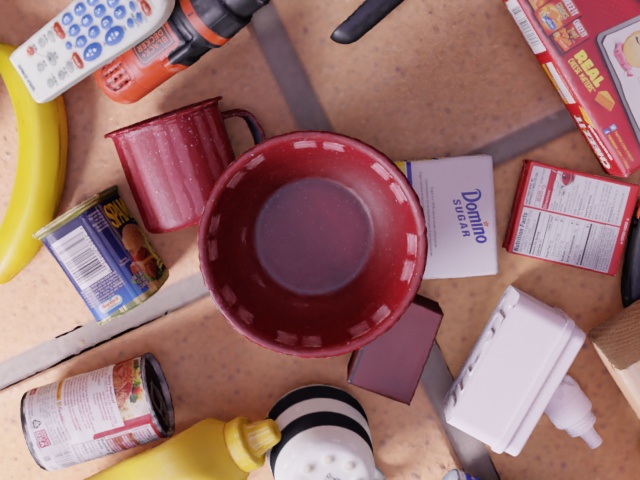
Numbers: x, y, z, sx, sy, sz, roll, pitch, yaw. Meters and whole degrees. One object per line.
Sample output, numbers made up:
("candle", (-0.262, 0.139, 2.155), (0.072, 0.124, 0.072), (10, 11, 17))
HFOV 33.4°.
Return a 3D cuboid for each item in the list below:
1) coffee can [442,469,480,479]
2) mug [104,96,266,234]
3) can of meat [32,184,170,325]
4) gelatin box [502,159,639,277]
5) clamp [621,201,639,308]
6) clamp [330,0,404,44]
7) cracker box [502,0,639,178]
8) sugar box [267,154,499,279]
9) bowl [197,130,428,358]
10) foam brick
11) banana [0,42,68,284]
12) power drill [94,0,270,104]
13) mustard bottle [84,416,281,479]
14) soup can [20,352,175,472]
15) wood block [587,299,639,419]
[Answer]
("coffee can", (0.151, 0.248, 0.816), (0.140, 0.103, 0.103), (21, 96, -1))
("mug", (-0.094, -0.059, 0.802), (0.117, 0.093, 0.081), (-23, 101, -24))
("can of meat", (-0.160, 0.011, 0.799), (0.057, 0.102, 0.084), (-32, 97, 5))
("gelatin box", (0.192, -0.018, 0.823), (0.089, 0.030, 0.073), (13, 98, 0))
("clamp", (0.303, 0.060, 0.825), (0.164, 0.036, 0.210), (-19, 99, 3))
("clamp", (0.071, -0.229, 0.799), (0.171, 0.039, 0.120), (-20, 99, 1))
("cracker box", (0.266, -0.171, 0.784), (0.214, 0.072, 0.164), (-33, 95, 4))
("sugar box", (0.045, -0.014, 0.820), (0.176, 0.048, 0.093), (-4, 96, -1))
("bowl", (-0.005, 0.001, 0.769), (0.162, 0.055, 0.162), (0, 97, 0))
("foam brick", (0.057, 0.078, 0.826), (0.051, 0.053, 0.078), (20, 97, -1))
("banana", (-0.228, -0.064, 0.827), (0.070, 0.037, 0.198), (0, 95, 20))
("power drill", (-0.128, -0.216, 0.772), (0.185, 0.057, 0.187), (-31, 92, 26))
("mustard bottle", (-0.115, 0.183, 0.807), (0.192, 0.096, 0.058), (-27, 66, 13))
("soup can", (-0.172, 0.134, 0.829), (0.102, 0.068, 0.068), (-17, 96, 4))
("wood block", (0.293, 0.139, 0.777), (0.090, 0.091, 0.206), (-33, 102, 6))
